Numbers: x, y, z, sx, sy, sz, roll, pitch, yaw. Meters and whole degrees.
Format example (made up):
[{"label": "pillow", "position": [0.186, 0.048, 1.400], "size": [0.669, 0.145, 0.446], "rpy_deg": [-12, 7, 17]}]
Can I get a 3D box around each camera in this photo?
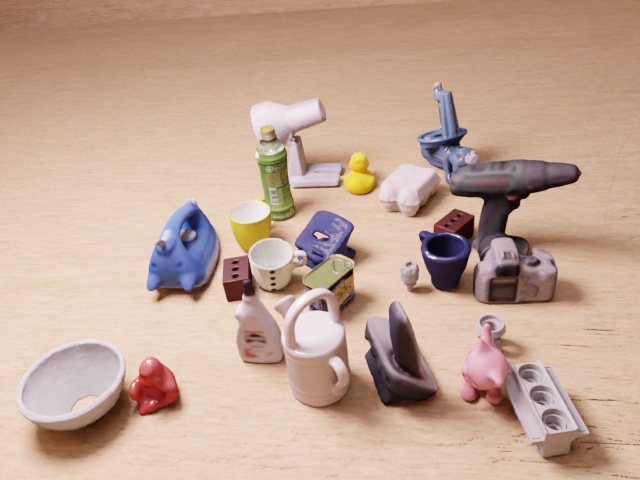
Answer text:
[{"label": "camera", "position": [0.351, 0.037, 1.057], "size": [0.143, 0.101, 0.137], "rpy_deg": [-2, 36, 6]}]

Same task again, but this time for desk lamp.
[{"label": "desk lamp", "position": [-0.055, -0.245, 1.413], "size": [0.203, 0.214, 0.118], "rpy_deg": [-1, 36, 8]}]

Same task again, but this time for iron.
[{"label": "iron", "position": [-0.279, -0.009, 1.187], "size": [0.118, 0.142, 0.258], "rpy_deg": [-1, 36, 9]}]

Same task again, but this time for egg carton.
[{"label": "egg carton", "position": [0.206, -0.119, 1.321], "size": [0.107, 0.069, 0.150], "rpy_deg": [17, 42, 29]}]

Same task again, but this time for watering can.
[{"label": "watering can", "position": [-0.014, 0.152, 0.879], "size": [0.172, 0.194, 0.101], "rpy_deg": [19, 43, 31]}]

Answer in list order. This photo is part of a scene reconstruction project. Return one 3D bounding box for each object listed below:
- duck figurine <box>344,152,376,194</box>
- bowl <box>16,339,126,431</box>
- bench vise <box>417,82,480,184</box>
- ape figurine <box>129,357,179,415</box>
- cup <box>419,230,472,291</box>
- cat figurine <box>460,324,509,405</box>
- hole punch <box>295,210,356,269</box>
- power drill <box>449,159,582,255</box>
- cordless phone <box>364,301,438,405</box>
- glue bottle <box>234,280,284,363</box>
[{"label": "duck figurine", "position": [0.095, -0.168, 1.393], "size": [0.077, 0.086, 0.104], "rpy_deg": [1, 37, 10]}, {"label": "bowl", "position": [-0.386, 0.243, 0.916], "size": [0.167, 0.075, 0.167], "rpy_deg": [-4, 36, 3]}, {"label": "bench vise", "position": [0.318, -0.255, 1.361], "size": [0.122, 0.220, 0.206], "rpy_deg": [-30, 42, -28]}, {"label": "ape figurine", "position": [-0.264, 0.223, 0.908], "size": [0.077, 0.092, 0.076], "rpy_deg": [9, 39, 21]}, {"label": "cup", "position": [0.226, 0.040, 1.078], "size": [0.092, 0.095, 0.117], "rpy_deg": [-25, 40, -23]}, {"label": "cat figurine", "position": [0.248, 0.183, 0.859], "size": [0.067, 0.118, 0.128], "rpy_deg": [5, 38, 16]}, {"label": "hole punch", "position": [0.011, 0.004, 1.166], "size": [0.108, 0.091, 0.101], "rpy_deg": [24, 46, 35]}, {"label": "power drill", "position": [0.365, -0.064, 1.102], "size": [0.229, 0.209, 0.076], "rpy_deg": [9, 39, 20]}, {"label": "cordless phone", "position": [0.119, 0.146, 0.874], "size": [0.094, 0.185, 0.147], "rpy_deg": [-15, 37, -10]}, {"label": "glue bottle", "position": [-0.107, 0.132, 0.939], "size": [0.078, 0.173, 0.037], "rpy_deg": [-2, 36, 6]}]
